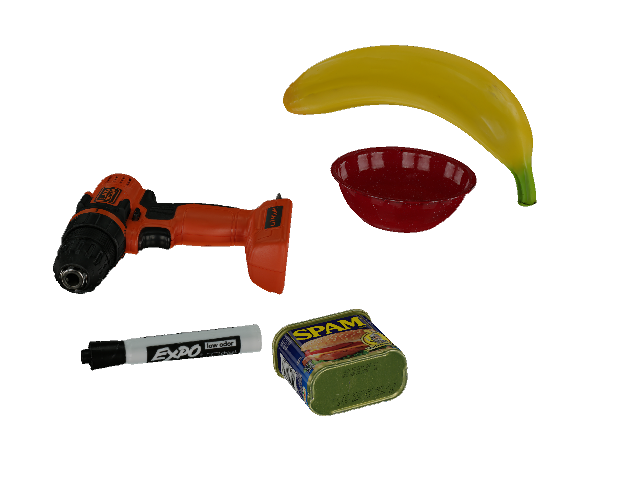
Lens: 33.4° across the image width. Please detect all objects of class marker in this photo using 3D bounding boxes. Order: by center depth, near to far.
[{"bbox_3d":[-0.100,0.072,0.719,0.121,0.020,0.020,-4,1,-17],"label":"marker"}]

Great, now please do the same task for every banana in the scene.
[{"bbox_3d":[0.056,-0.086,0.656,0.198,0.069,0.037,27,7,36],"label":"banana"}]

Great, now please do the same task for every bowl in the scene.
[{"bbox_3d":[0.090,-0.052,1.191,0.162,0.055,0.162,3,25,-2],"label":"bowl"}]

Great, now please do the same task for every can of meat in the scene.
[{"bbox_3d":[0.018,0.111,0.973,0.102,0.057,0.084,-12,25,-20],"label":"can of meat"}]

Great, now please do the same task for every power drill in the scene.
[{"bbox_3d":[-0.120,0.000,0.904,0.187,0.057,0.184,8,26,-1],"label":"power drill"}]
